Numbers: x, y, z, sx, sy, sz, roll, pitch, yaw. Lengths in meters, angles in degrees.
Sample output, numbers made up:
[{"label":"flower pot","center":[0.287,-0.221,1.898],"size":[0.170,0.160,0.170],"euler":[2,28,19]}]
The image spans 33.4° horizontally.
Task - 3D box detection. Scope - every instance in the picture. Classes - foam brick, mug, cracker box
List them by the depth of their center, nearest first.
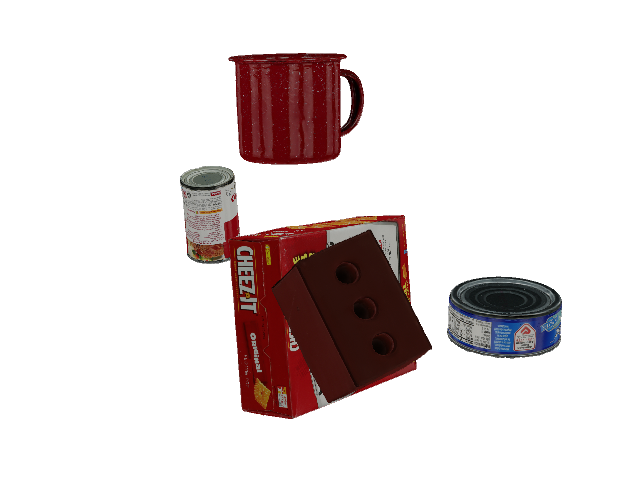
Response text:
[{"label":"foam brick","center":[0.016,0.044,0.605],"size":[0.052,0.078,0.051],"euler":[-24,-9,-26]},{"label":"mug","center":[-0.015,-0.107,0.851],"size":[0.117,0.081,0.093],"euler":[-10,15,-35]},{"label":"cracker box","center":[0.007,0.065,1.033],"size":[0.072,0.164,0.213],"euler":[-1,6,37]}]

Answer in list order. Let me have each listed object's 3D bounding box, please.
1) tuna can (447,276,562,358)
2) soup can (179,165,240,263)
[{"label":"tuna can","center":[0.140,0.057,0.809],"size":[0.086,0.034,0.086],"euler":[-1,18,0]},{"label":"soup can","center":[-0.134,-0.032,1.300],"size":[0.068,0.102,0.068],"euler":[-2,27,1]}]
